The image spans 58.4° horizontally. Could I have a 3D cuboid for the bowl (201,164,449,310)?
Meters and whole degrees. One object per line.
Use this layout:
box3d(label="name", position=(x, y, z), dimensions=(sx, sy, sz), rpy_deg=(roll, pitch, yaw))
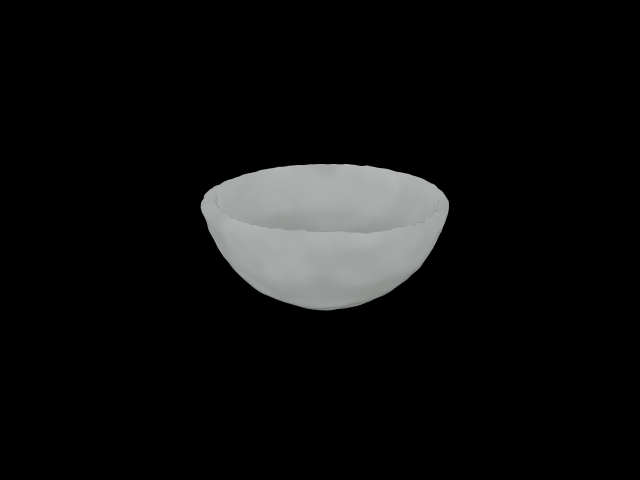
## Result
box3d(label="bowl", position=(0.004, 0.001, 0.400), dimensions=(0.167, 0.075, 0.167), rpy_deg=(0, 22, 0))
